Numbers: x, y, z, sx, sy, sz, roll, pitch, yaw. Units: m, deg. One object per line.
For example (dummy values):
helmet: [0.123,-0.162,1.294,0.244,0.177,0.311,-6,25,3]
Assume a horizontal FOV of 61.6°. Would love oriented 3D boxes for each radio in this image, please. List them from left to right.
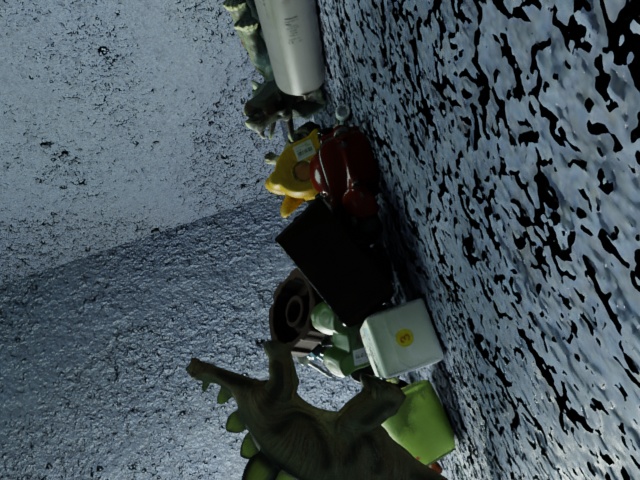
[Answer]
radio: [0.028,0.037,0.676,0.131,0.073,0.229,50,-178,11]

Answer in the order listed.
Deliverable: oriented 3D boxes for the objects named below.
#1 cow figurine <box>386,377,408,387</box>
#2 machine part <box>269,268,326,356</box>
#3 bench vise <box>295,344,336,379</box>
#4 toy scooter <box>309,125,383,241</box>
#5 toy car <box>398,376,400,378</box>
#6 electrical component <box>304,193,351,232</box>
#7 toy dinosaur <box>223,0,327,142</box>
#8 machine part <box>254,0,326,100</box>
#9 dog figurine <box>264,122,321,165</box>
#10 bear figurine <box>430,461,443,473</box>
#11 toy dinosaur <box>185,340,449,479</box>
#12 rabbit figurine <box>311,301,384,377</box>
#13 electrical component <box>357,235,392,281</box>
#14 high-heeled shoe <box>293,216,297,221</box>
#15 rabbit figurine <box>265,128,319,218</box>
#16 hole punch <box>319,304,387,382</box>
cow figurine: [0.154,0.301,0.966,0.167,0.068,0.098,123,134,-86]
machine part: [-0.039,0.146,1.087,0.056,0.179,0.179,19,-147,-32]
bench vise: [0.018,0.154,1.157,0.129,0.223,0.241,24,-162,-29]
toy scooter: [0.028,-0.092,0.673,0.184,0.075,0.135,-119,9,-59]
toy car: [0.108,0.252,1.182,0.109,0.103,0.161,-118,8,-71]
electrical component: [0.031,-0.026,0.872,0.134,0.058,0.114,-38,-60,-64]
toy dinosaur: [-0.082,-0.337,0.955,0.191,0.131,0.405,75,-178,-46]
machine part: [-0.038,-0.278,0.715,0.243,0.079,0.079,78,174,-61]
dog figurine: [-0.015,-0.156,1.119,0.172,0.121,0.191,37,172,-21]
bear figurine: [0.167,0.396,1.062,0.132,0.120,0.195,-60,2,-34]
toy dinosaur: [0.030,0.259,0.663,0.105,0.472,0.198,52,-122,-74]
rabbit figurine: [0.051,0.131,0.919,0.170,0.159,0.121,18,127,65]
electrical component: [0.080,0.028,0.820,0.078,0.045,0.102,30,151,42]
high-heeled shoe: [-0.002,-0.003,1.019,0.248,0.086,0.145,62,-172,-46]
rabbit figurine: [-0.016,-0.107,1.005,0.122,0.162,0.173,59,-166,9]
hole punch: [0.084,0.194,1.018,0.116,0.142,0.092,60,180,9]
